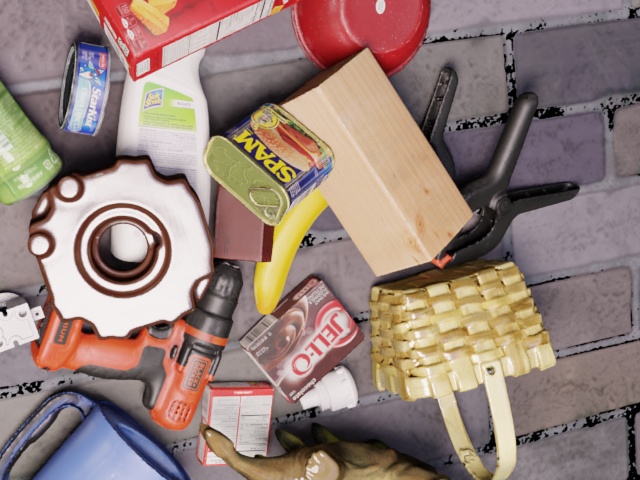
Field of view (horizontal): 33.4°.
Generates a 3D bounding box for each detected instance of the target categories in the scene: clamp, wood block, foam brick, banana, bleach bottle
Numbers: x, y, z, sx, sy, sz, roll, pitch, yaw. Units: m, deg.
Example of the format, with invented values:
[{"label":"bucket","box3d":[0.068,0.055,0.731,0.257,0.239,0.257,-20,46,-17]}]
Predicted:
[{"label":"clamp","box3d":[0.097,-0.098,1.162,0.120,0.039,0.171,-8,105,-14]},{"label":"wood block","box3d":[0.054,-0.078,1.089,0.090,0.091,0.206,-43,104,-37]},{"label":"foam brick","box3d":[-0.076,-0.017,1.089,0.053,0.051,0.078,5,91,9]},{"label":"banana","box3d":[-0.018,-0.013,1.135,0.069,0.037,0.198,41,85,-23]},{"label":"clamp","box3d":[0.195,-0.054,1.190,0.210,0.036,0.164,-38,127,-13]},{"label":"bleach bottle","box3d":[-0.147,-0.104,1.052,0.102,0.068,0.251,4,98,-22]}]

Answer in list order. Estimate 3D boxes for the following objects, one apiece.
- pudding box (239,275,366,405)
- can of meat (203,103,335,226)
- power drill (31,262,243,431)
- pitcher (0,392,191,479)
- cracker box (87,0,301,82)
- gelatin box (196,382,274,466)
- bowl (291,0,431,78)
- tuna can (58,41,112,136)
[{"label":"pudding box","box3d":[-0.019,0.108,1.159,0.113,0.039,0.090,-41,113,-9]},{"label":"can of meat","box3d":[-0.048,-0.077,1.041,0.102,0.058,0.083,41,51,9]},{"label":"power drill","box3d":[-0.183,0.088,1.081,0.187,0.057,0.184,21,90,-23]},{"label":"pitcher","box3d":[-0.259,0.281,1.064,0.243,0.149,0.145,-46,128,-3]},{"label":"cracker box","box3d":[-0.119,-0.271,0.992,0.213,0.072,0.164,-29,86,-13]},{"label":"gelatin box","box3d":[-0.092,0.199,1.156,0.073,0.030,0.089,2,100,-24]},{"label":"bowl","box3d":[0.054,-0.241,1.105,0.161,0.055,0.162,-4,102,-20]},{"label":"tuna can","box3d":[-0.221,-0.142,1.001,0.033,0.086,0.086,8,98,-21]}]
